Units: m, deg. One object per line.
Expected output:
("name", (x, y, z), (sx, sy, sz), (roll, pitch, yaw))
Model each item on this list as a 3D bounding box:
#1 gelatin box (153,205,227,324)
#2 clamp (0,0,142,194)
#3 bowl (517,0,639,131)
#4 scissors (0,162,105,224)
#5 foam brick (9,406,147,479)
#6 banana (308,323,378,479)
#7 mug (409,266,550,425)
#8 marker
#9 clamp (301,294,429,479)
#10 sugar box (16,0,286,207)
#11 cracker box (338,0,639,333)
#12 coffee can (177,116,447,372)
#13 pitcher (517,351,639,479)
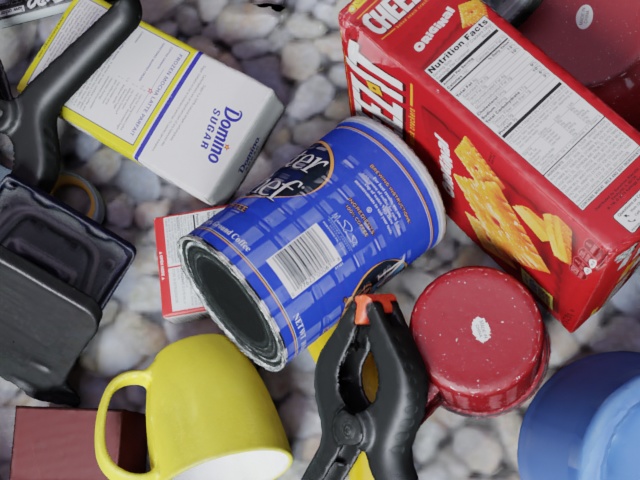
("gelatin box", (-0.068, 0.015, 0.744), (0.089, 0.030, 0.073), (-10, 74, 5))
("clamp", (-0.210, -0.092, 0.753), (0.165, 0.036, 0.210), (9, 93, 20))
("bowl", (0.168, -0.137, 0.677), (0.162, 0.055, 0.162), (-1, 88, 20))
("scissors", (-0.230, -0.059, 0.798), (0.096, 0.016, 0.202), (-30, 74, 4))
("foam brick", (-0.161, 0.139, 0.718), (0.078, 0.053, 0.051), (0, 76, 10))
("banana", (0.021, 0.132, 0.695), (0.070, 0.037, 0.198), (-5, 75, 8))
("mug", (0.091, 0.072, 0.674), (0.117, 0.081, 0.093), (-45, 73, -3))
("marker", (-0.206, -0.183, 0.825), (0.121, 0.020, 0.020), (-12, 74, 7))
("clamp", (0.021, 0.119, 0.651), (0.120, 0.039, 0.171), (-6, 81, 35))
("sugar box", (-0.123, -0.103, 0.775), (0.176, 0.048, 0.093), (31, 86, 14))
("cracker box", (0.108, -0.054, 0.658), (0.072, 0.164, 0.214), (-43, 73, -10))
("coffee can", (-0.004, 0.001, 0.677), (0.140, 0.103, 0.103), (-37, 72, -21))
("pitcher", (0.185, 0.113, 0.562), (0.145, 0.242, 0.149), (1, 82, 7))
